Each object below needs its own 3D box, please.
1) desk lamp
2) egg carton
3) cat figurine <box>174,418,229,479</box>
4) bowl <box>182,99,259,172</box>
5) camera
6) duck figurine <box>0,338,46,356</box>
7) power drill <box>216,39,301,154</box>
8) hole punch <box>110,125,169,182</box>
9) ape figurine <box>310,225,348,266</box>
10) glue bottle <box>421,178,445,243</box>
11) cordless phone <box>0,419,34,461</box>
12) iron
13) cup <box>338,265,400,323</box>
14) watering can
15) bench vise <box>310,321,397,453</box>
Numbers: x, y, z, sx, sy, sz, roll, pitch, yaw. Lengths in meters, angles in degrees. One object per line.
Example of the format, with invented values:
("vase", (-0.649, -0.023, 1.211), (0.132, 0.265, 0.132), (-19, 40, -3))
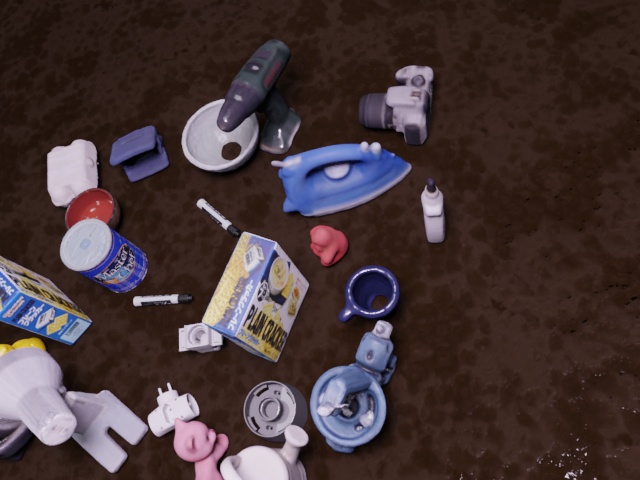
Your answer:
("desk lamp", (-0.431, 0.286, 0.966), (0.202, 0.214, 0.118), (29, 77, 23))
("egg carton", (-0.536, -0.146, 1.252), (0.107, 0.069, 0.150), (-17, 65, 6))
("cat figurine", (-0.198, 0.353, 0.935), (0.067, 0.118, 0.127), (-16, 65, 7))
("bowl", (-0.196, -0.205, 1.192), (0.167, 0.075, 0.167), (-5, 67, 12))
("camera", (0.148, -0.272, 1.122), (0.136, 0.101, 0.143), (5, 69, 16))
("duck figurine", (-0.591, 0.224, 1.102), (0.104, 0.086, 0.077), (-33, 64, -1))
("power drill", (-0.110, -0.261, 1.120), (0.075, 0.209, 0.230), (15, 72, 19))
("hole punch", (-0.394, -0.195, 1.226), (0.108, 0.091, 0.101), (-24, 64, 3))
("ape figurine", (0.010, 0.004, 1.045), (0.076, 0.092, 0.078), (-5, 67, 12))
("glue bottle", (0.194, -0.060, 0.982), (0.037, 0.173, 0.078), (-7, 66, 11))
("cordless phone", (-0.612, 0.330, 1.007), (0.147, 0.185, 0.094), (4, 69, 15))
("iron", (0.039, -0.138, 1.070), (0.258, 0.142, 0.118), (-14, 65, 8))
("cup", (0.085, 0.109, 0.981), (0.118, 0.095, 0.091), (-41, 65, -5))
("watering can", (-0.088, 0.357, 0.865), (0.100, 0.194, 0.173), (17, 73, 20))
("bench vise", (0.044, 0.215, 0.878), (0.121, 0.220, 0.207), (3, 69, 15))
